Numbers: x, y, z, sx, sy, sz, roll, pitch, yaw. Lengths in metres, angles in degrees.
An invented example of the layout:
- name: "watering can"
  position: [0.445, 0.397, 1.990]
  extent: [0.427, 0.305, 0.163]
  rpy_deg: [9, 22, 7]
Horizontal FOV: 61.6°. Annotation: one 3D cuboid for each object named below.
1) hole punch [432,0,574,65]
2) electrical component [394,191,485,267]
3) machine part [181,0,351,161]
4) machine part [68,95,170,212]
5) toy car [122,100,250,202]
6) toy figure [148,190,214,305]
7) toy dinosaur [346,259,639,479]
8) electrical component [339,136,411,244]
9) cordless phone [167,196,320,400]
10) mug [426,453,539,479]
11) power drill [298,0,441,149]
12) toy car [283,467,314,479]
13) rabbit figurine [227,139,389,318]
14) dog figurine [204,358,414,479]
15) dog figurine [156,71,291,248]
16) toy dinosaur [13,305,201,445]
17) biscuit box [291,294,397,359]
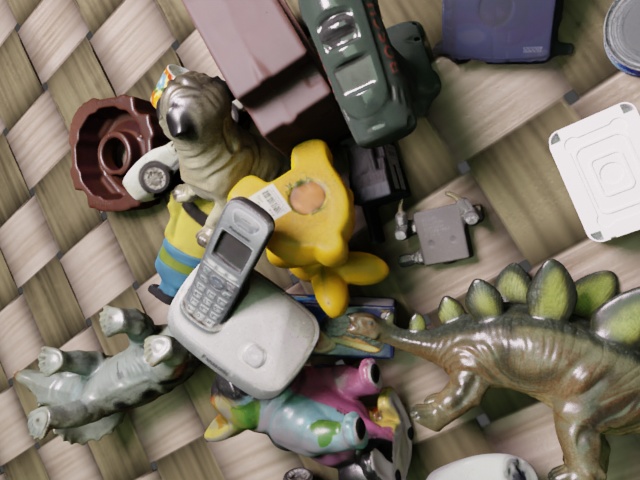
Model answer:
- name: "hole punch"
  position: [0.179, -0.234, 0.526]
  extent: [0.142, 0.092, 0.115]
  rpy_deg: [10, 101, 23]
- name: "electrical component"
  position: [0.128, -0.011, 0.586]
  extent: [0.102, 0.045, 0.078]
  rpy_deg: [-6, 89, 27]
- name: "machine part"
  position: [-0.050, -0.192, 0.574]
  extent: [0.087, 0.201, 0.201]
  rpy_deg: [-29, 79, 9]
- name: "machine part"
  position: [-0.288, -0.124, 0.785]
  extent: [0.180, 0.056, 0.179]
  rpy_deg: [2, 95, 26]
- name: "toy car"
  position: [-0.163, -0.121, 0.688]
  extent: [0.202, 0.073, 0.056]
  rpy_deg: [-40, 91, 7]
- name: "toy figure"
  position: [-0.163, 0.005, 0.716]
  extent: [0.089, 0.082, 0.180]
  rpy_deg: [25, 99, 11]
- name: "toy dinosaur"
  position: [0.252, 0.127, 0.501]
  extent: [0.472, 0.105, 0.198]
  rpy_deg: [16, 96, 15]
- name: "electrical component"
  position: [0.066, -0.058, 0.598]
  extent: [0.048, 0.075, 0.119]
  rpy_deg: [-16, 81, 27]
- name: "cordless phone"
  position: [-0.057, 0.052, 0.514]
  extent: [0.147, 0.089, 0.184]
  rpy_deg: [35, 130, 7]
- name: "mug"
  position: [0.178, 0.264, 0.545]
  extent: [0.109, 0.081, 0.107]
  rpy_deg: [27, 134, -11]
- name: "power drill"
  position: [0.050, -0.202, 0.527]
  extent: [0.086, 0.207, 0.232]
  rpy_deg: [-19, 87, 20]
- name: "toy car"
  position: [0.037, 0.332, 0.647]
  extent: [0.202, 0.053, 0.089]
  rpy_deg: [3, 105, 23]
- name: "rabbit figurine"
  position: [-0.001, -0.002, 0.585]
  extent: [0.122, 0.173, 0.162]
  rpy_deg: [-41, 74, -16]
- name: "dog figurine"
  position: [-0.023, 0.206, 0.616]
  extent: [0.219, 0.108, 0.191]
  rpy_deg: [-9, 127, 30]
- name: "dog figurine"
  position: [-0.084, -0.101, 0.586]
  extent: [0.121, 0.172, 0.190]
  rpy_deg: [45, 146, 22]
- name: "toy dinosaur"
  position: [-0.249, 0.172, 0.737]
  extent: [0.405, 0.192, 0.131]
  rpy_deg: [-24, 70, 10]
- name: "biscuit box"
  position: [-0.014, 0.098, 0.624]
  extent: [0.203, 0.059, 0.062]
  rpy_deg: [1, 93, 9]
